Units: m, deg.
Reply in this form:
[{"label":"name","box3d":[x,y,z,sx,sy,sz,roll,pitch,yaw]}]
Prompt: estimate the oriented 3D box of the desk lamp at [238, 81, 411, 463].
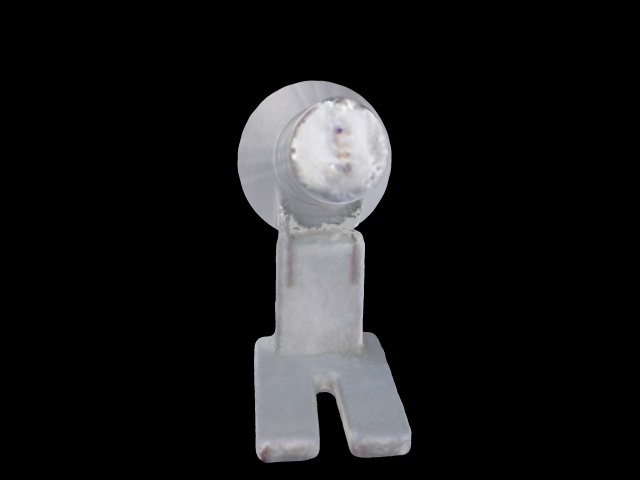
[{"label":"desk lamp","box3d":[0.004,0.001,0.400,0.118,0.214,0.203,-3,22,-7]}]
